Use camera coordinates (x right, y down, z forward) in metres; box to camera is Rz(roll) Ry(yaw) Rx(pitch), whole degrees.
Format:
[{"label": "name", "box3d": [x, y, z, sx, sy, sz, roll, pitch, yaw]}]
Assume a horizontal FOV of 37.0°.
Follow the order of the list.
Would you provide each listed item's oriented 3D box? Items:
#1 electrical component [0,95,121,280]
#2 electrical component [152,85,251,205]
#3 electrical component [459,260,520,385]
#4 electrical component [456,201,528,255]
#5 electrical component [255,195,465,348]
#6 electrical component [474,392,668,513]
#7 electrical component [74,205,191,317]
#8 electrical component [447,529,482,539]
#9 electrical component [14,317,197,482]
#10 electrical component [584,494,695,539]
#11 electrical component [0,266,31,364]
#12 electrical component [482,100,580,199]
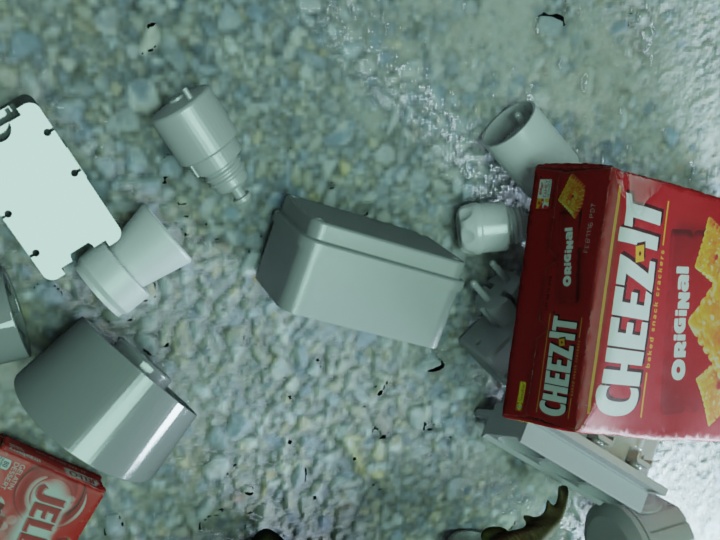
[{"label": "electrical component", "box3d": [-0.182, -0.048, 0.607, 0.050, 0.056, 0.089, -34, 113, -9]}, {"label": "electrical component", "box3d": [-0.091, -0.074, 0.643, 0.040, 0.040, 0.078, -36, 114, -8]}, {"label": "electrical component", "box3d": [0.105, 0.026, 0.739, 0.083, 0.047, 0.075, -45, 114, -4]}, {"label": "electrical component", "box3d": [0.097, -0.030, 0.721, 0.061, 0.035, 0.035, -5, 107, -1]}, {"label": "electrical component", "box3d": [0.000, 0.000, 0.676, 0.113, 0.078, 0.057, 15, 101, -23]}, {"label": "electrical component", "box3d": [0.155, 0.118, 0.769, 0.121, 0.079, 0.063, 32, 72, -24]}, {"label": "electrical component", "box3d": [-0.136, -0.005, 0.642, 0.055, 0.045, 0.045, -41, 114, -6]}, {"label": "electrical component", "box3d": [0.080, 0.230, 0.788, 0.044, 0.044, 0.065, 4, 107, -21]}, {"label": "electrical component", "box3d": [-0.147, 0.076, 0.631, 0.064, 0.099, 0.099, -49, 115, -9]}, {"label": "electrical component", "box3d": [0.210, 0.209, 0.810, 0.051, 0.080, 0.080, -10, 107, -23]}, {"label": "electrical component", "box3d": [-0.220, 0.031, 0.615, 0.047, 0.055, 0.055, -17, 109, -12]}, {"label": "electrical component", "box3d": [0.123, -0.070, 0.722, 0.043, 0.043, 0.081, -47, 114, -4]}]
